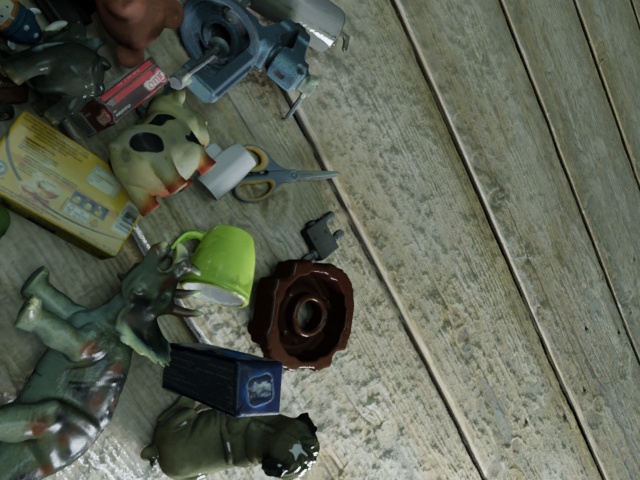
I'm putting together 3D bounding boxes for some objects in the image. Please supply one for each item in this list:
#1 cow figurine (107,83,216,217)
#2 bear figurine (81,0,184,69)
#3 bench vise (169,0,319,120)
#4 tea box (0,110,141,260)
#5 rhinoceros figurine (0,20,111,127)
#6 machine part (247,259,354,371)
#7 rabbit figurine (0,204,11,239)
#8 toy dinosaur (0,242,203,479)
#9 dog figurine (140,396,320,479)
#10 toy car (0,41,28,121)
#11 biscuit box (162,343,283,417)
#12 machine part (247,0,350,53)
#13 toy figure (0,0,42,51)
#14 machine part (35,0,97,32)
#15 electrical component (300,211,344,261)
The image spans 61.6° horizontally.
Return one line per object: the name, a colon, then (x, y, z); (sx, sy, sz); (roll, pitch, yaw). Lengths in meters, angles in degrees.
cow figurine: (-0.196, -0.122, 0.671); (0.127, 0.085, 0.195); (54, 23, -14)
bear figurine: (-0.255, -0.301, 0.611); (0.120, 0.132, 0.195); (-40, 110, 0)
bench vise: (-0.114, -0.247, 0.737); (0.223, 0.129, 0.241); (46, 43, -15)
tea box: (-0.299, -0.058, 0.632); (0.169, 0.068, 0.098); (37, 65, -27)
rhinoceros figurine: (-0.285, -0.192, 0.587); (0.112, 0.191, 0.073); (-41, 127, -7)
machine part: (-0.025, 0.112, 0.816); (0.179, 0.056, 0.179); (-3, 95, -39)
rabbit figurine: (-0.399, 0.014, 0.541); (0.159, 0.121, 0.170); (31, 42, -17)
toy dinosaur: (-0.286, 0.171, 0.600); (0.192, 0.131, 0.405); (36, 73, -28)
dog figurine: (-0.113, 0.257, 0.666); (0.172, 0.191, 0.121); (-26, 101, -33)
toy car: (-0.421, -0.178, 0.566); (0.202, 0.053, 0.089); (-1, 84, -35)
biscuit box: (-0.125, 0.165, 0.656); (0.059, 0.203, 0.062); (8, 83, -37)
machine part: (-0.047, -0.367, 0.836); (0.243, 0.079, 0.079); (20, 75, -32)
toy figure: (-0.387, -0.271, 0.595); (0.154, 0.064, 0.058); (30, 24, -30)
machine part: (-0.293, -0.317, 0.678); (0.139, 0.039, 0.084); (-40, 105, -30)
electrical component: (-0.002, -0.003, 0.871); (0.094, 0.021, 0.063); (-39, 108, -30)
